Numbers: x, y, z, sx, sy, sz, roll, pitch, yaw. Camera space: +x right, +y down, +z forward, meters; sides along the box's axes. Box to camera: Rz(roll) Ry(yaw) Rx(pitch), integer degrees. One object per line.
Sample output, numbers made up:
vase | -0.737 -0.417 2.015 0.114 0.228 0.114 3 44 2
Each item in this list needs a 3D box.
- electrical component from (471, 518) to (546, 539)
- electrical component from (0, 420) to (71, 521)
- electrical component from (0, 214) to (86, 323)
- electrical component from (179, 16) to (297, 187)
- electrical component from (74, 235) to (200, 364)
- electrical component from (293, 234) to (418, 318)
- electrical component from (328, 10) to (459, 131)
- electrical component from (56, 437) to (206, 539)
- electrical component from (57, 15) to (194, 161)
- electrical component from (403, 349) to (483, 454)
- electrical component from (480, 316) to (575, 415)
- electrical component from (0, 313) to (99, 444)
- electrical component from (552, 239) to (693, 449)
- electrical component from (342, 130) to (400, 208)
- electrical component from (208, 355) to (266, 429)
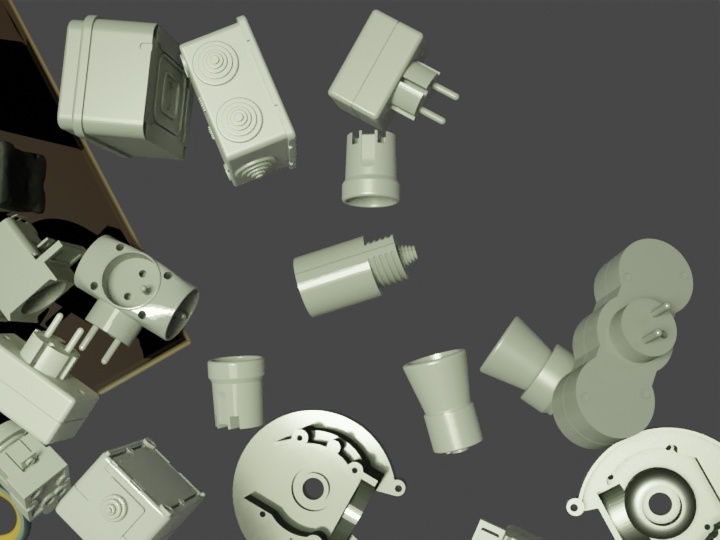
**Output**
electrical component | 0.091 0.231 0.698 0.079 0.063 0.121 23 91 9
electrical component | -0.237 0.138 0.757 0.055 0.066 0.048 41 58 16
electrical component | -0.243 -0.001 0.771 0.081 0.042 0.063 -40 81 4
electrical component | -0.081 -0.109 0.725 0.048 0.099 0.099 -23 84 -6
electrical component | -0.166 0.027 0.752 0.077 0.044 0.079 30 78 9
electrical component | 0.000 0.000 0.734 0.081 0.043 0.043 -18 85 7
electrical component | 0.030 -0.127 0.734 0.077 0.047 0.065 30 92 9
electrical component | -0.157 0.159 0.722 0.062 0.096 0.061 43 94 8
electrical component | -0.155 -0.120 0.728 0.057 0.113 0.078 6 88 6
electrical component | 0.059 0.090 0.722 0.044 0.044 0.065 -16 90 7
electrical component | 0.114 0.064 0.713 0.055 0.045 0.045 34 92 8
electrical component | -0.224 0.067 0.761 0.083 0.047 0.075 34 92 9
electrical component | 0.170 0.040 0.666 0.052 0.073 0.138 27 66 -4
electrical component | 0.008 -0.069 0.739 0.040 0.040 0.046 -1 81 8
electrical component | -0.084 0.084 0.745 0.040 0.040 0.046 -3 91 8
